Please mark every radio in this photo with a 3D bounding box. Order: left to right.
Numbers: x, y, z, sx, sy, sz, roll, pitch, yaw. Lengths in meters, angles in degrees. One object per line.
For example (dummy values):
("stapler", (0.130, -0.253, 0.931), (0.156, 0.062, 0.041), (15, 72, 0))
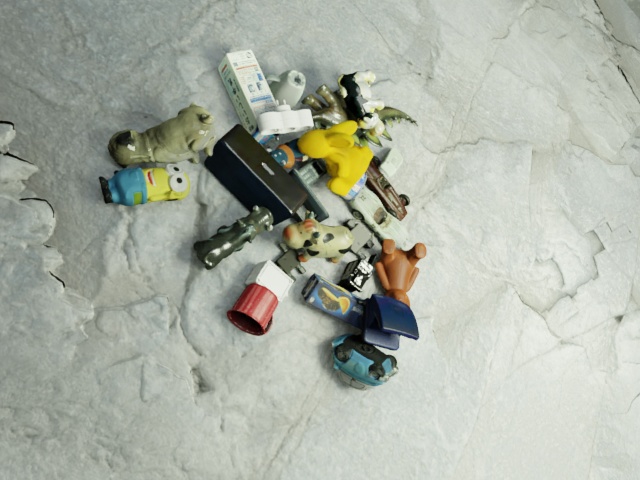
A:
("radio", (-0.149, -0.138, 1.223), (0.229, 0.131, 0.073), (47, 56, -10))

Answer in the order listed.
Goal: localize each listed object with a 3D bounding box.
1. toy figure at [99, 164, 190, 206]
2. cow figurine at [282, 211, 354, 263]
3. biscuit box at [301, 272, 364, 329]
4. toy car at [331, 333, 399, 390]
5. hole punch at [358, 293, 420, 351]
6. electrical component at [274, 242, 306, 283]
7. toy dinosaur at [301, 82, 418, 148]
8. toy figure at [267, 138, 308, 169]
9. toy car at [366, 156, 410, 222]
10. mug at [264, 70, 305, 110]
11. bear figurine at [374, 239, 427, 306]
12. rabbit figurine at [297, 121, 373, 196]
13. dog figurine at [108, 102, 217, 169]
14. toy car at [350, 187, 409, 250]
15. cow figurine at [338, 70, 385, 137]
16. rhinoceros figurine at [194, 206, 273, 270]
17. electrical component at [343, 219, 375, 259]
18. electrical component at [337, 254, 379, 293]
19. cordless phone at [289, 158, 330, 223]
("toy figure", (-0.363, -0.114, 1.125), (0.180, 0.089, 0.082), (-12, 96, -24))
("cow figurine", (-0.003, -0.004, 1.254), (0.195, 0.127, 0.085), (6, 56, -39))
("biscuit box", (0.058, 0.155, 1.285), (0.202, 0.059, 0.062), (29, 99, -20))
("toy car", (0.096, 0.293, 1.249), (0.162, 0.102, 0.109), (29, 25, 26))
("hole punch", (0.163, 0.183, 1.237), (0.142, 0.092, 0.116), (17, 60, -22))
("electrical component", (-0.076, 0.052, 1.274), (0.063, 0.021, 0.094), (-41, 98, -32))
("toy dinosaur", (0.104, -0.329, 1.453), (0.471, 0.105, 0.198), (-23, 93, -38))
("toy figure", (-0.075, -0.209, 1.321), (0.154, 0.064, 0.057), (-34, 136, -45))
("toy car", (0.172, -0.140, 1.461), (0.202, 0.053, 0.089), (50, 54, -6))
("mug", (-0.091, -0.385, 1.348), (0.109, 0.107, 0.081), (24, 63, -24))
("bear figurine", (0.195, 0.112, 1.357), (0.120, 0.132, 0.196), (10, 64, -3))
("rabbit figurine", (0.032, -0.209, 1.297), (0.173, 0.162, 0.122), (29, 47, -18))
("dog figurine", (-0.330, -0.215, 1.125), (0.190, 0.172, 0.121), (-17, 73, -40))
("toy car", (0.159, -0.050, 1.422), (0.201, 0.056, 0.073), (45, 58, -10))
("cow figurine", (0.104, -0.338, 1.345), (0.098, 0.068, 0.167), (-12, 83, -31))
("rhinoceros figurine", (-0.189, -0.010, 1.176), (0.190, 0.112, 0.073), (-35, 92, -25))
("electrical component", (0.097, -0.008, 1.383), (0.102, 0.045, 0.078), (40, 88, -11))
("electrical component", (0.099, 0.074, 1.333), (0.047, 0.075, 0.119), (37, 69, -16))
("cordless phone", (-0.012, -0.127, 1.341), (0.146, 0.089, 0.184), (52, 38, -7))
